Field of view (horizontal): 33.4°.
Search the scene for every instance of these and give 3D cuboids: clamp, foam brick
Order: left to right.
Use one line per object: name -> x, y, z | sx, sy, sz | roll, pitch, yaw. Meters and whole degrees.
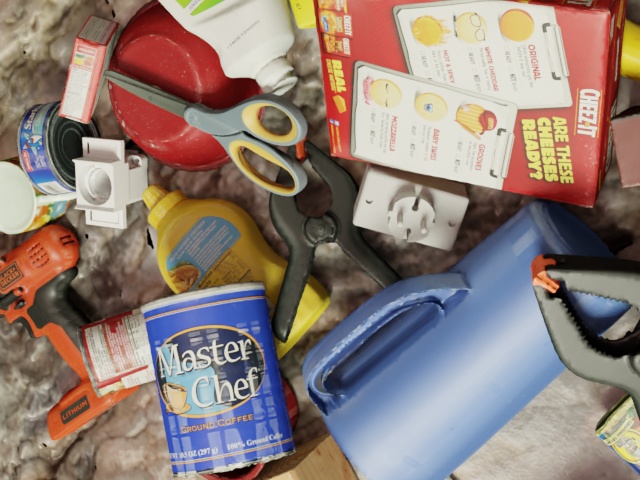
clamp -> -0.006, 0.001, 0.898 | 0.120, 0.039, 0.171 | -22, 80, -6
clamp -> 0.227, 0.084, 0.739 | 0.210, 0.036, 0.165 | 27, 114, -5
foam brick -> 0.243, -0.071, 0.762 | 0.051, 0.078, 0.053 | -9, 97, 28

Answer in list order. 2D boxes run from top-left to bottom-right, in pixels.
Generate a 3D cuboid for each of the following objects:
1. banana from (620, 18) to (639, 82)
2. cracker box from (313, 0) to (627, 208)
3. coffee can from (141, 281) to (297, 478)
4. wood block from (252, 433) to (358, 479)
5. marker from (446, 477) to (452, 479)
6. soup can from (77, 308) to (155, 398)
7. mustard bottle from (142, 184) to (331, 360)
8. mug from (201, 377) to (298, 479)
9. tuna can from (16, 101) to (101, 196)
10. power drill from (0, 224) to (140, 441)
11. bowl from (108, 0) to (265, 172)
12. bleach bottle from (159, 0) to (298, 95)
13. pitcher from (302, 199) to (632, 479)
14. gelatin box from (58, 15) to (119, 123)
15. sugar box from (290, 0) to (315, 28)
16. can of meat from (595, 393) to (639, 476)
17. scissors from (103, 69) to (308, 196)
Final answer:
banana -> 0.212, -0.165, 0.779 | 0.198, 0.037, 0.070 | 34, 96, 13
cracker box -> 0.108, -0.125, 0.784 | 0.214, 0.072, 0.164 | 12, 135, 22
coffee can -> -0.082, 0.112, 0.863 | 0.103, 0.102, 0.140 | -15, 83, 27
wood block -> 0.008, 0.293, 0.958 | 0.091, 0.090, 0.206 | -28, 90, 29
marker -> 0.142, 0.250, 0.923 | 0.121, 0.020, 0.020 | 46, 117, 8
soup can -> -0.163, 0.096, 0.977 | 0.102, 0.068, 0.068 | -18, 96, -7
mustard bottle -> -0.088, 0.021, 0.951 | 0.192, 0.058, 0.096 | 44, 107, 9
mug -> -0.075, 0.152, 0.966 | 0.093, 0.081, 0.117 | -16, 96, 28
tuna can -> -0.237, -0.085, 0.981 | 0.034, 0.086, 0.086 | -6, 100, 25
power drill -> -0.278, 0.101, 1.063 | 0.185, 0.057, 0.187 | -33, 88, 28
bowl -> -0.130, -0.135, 0.935 | 0.162, 0.055, 0.162 | 7, 106, 24
bleach bottle -> -0.102, -0.221, 0.877 | 0.103, 0.068, 0.251 | -38, 79, 28
pitcher -> 0.113, 0.080, 0.828 | 0.145, 0.149, 0.243 | 49, 114, 11
gelatin box -> -0.206, -0.154, 0.948 | 0.030, 0.089, 0.073 | 15, 113, -10
sugar box -> 0.052, -0.235, 0.828 | 0.176, 0.048, 0.093 | -14, 99, 29
can of meat -> 0.273, 0.141, 0.813 | 0.084, 0.057, 0.102 | 44, 116, 13
scissors -> -0.088, -0.111, 0.871 | 0.202, 0.016, 0.096 | 37, 134, 6
